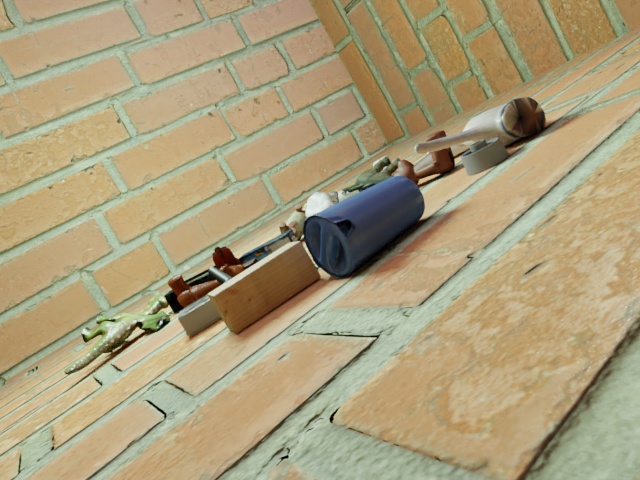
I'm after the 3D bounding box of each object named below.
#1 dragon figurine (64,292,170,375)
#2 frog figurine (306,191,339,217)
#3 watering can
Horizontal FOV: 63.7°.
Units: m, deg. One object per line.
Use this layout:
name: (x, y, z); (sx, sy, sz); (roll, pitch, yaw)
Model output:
dragon figurine: (-0.588, 0.275, 1.599); (0.242, 0.121, 0.417); (-20, 18, 9)
frog figurine: (0.005, -0.083, 1.659); (0.135, 0.123, 0.162); (-63, 0, 28)
watering can: (0.431, -0.284, 1.342); (0.350, 0.104, 0.223); (-18, 1, -29)
